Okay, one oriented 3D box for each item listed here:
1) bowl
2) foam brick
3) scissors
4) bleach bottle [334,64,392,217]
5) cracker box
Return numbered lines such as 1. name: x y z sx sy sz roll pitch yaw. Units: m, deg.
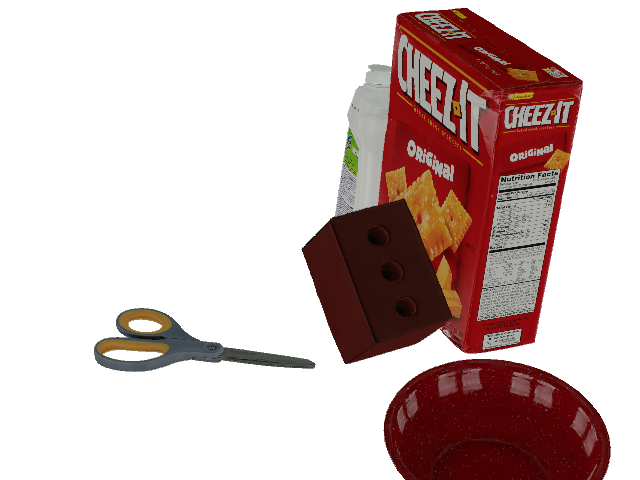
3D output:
1. bowl: 0.126 0.159 0.782 0.162 0.055 0.162 -1 35 0
2. foam brick: 0.032 0.025 0.623 0.052 0.078 0.051 -15 -13 -27
3. scissors: -0.111 0.094 1.009 0.201 0.016 0.096 -1 32 -10
4. bleach bottle: 0.059 -0.074 1.226 0.068 0.251 0.103 -2 23 -19
5. cracker box: 0.107 -0.047 0.806 0.072 0.214 0.164 -9 32 -21
